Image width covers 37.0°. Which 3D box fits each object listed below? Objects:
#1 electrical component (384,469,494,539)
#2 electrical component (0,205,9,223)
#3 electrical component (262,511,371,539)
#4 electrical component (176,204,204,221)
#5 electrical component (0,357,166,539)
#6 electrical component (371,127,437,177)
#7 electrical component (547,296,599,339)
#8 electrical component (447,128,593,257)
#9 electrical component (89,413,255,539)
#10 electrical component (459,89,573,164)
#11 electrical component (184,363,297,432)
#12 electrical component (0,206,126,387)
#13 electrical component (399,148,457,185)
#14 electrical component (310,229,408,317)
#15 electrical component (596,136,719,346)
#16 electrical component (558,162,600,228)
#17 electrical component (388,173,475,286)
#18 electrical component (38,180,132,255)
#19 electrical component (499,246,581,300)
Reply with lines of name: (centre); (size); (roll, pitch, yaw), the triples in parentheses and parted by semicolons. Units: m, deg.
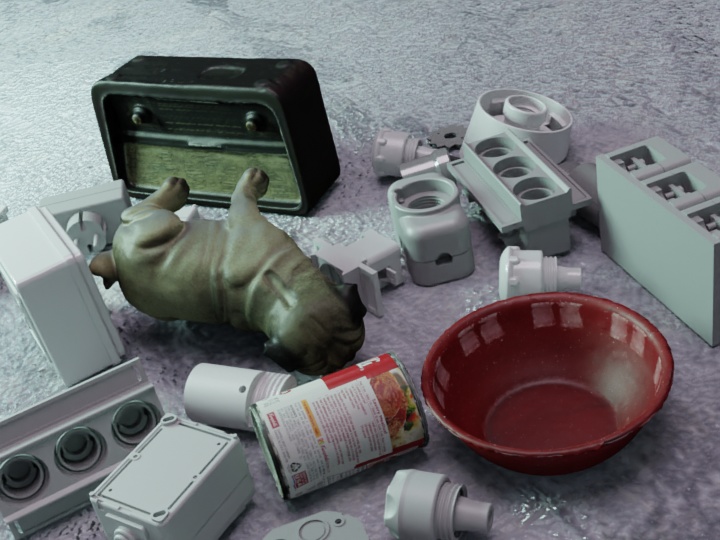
electrical component: (0.049, 0.145, 0.649); (0.062, 0.043, 0.043); (5, 37, 21)
electrical component: (-0.382, -0.017, 1.013); (0.100, 0.048, 0.099); (0, 35, 17)
electrical component: (-0.022, 0.181, 0.610); (0.080, 0.051, 0.080); (-8, 34, 6)
electrical component: (-0.156, -0.028, 0.945); (0.047, 0.065, 0.076); (0, 36, 17)
electrical component: (-0.197, 0.119, 0.742); (0.121, 0.078, 0.063); (-25, 14, -19)
electrical component: (0.044, -0.109, 1.023); (0.062, 0.048, 0.048); (8, 38, 15)
electrical component: (0.141, 0.038, 0.780); (0.078, 0.040, 0.040); (2, 36, 19)
electrical component: (0.133, -0.062, 0.909); (0.079, 0.063, 0.121); (-18, 34, -9)
electrical component: (-0.120, 0.148, 0.679); (0.062, 0.061, 0.096); (11, 40, 30)
electrical component: (0.148, -0.128, 1.010); (0.099, 0.064, 0.099); (7, 34, -5)
electrical component: (-0.079, 0.092, 0.765); (0.081, 0.043, 0.043); (5, 37, 23)
electrical component: (-0.246, 0.020, 0.864); (0.056, 0.108, 0.109); (-28, 37, -18)
electrical component: (0.062, -0.087, 0.989); (0.046, 0.040, 0.040); (-16, 34, 3)
electrical component: (0.000, 0.000, 0.878); (0.064, 0.042, 0.081); (-28, 37, -28)
electrical component: (0.243, -0.027, 0.799); (0.062, 0.089, 0.150); (-20, 35, -12)
electrical component: (0.195, -0.068, 0.915); (0.043, 0.043, 0.081); (-23, 35, -16)
electrical component: (0.058, -0.039, 0.901); (0.054, 0.059, 0.095); (-14, 34, -3)
electrical component: (-0.256, -0.039, 1.008); (0.083, 0.047, 0.075); (-14, 34, -3)
electrical component: (0.138, 0.006, 0.825); (0.062, 0.048, 0.048); (2, 36, 8)
